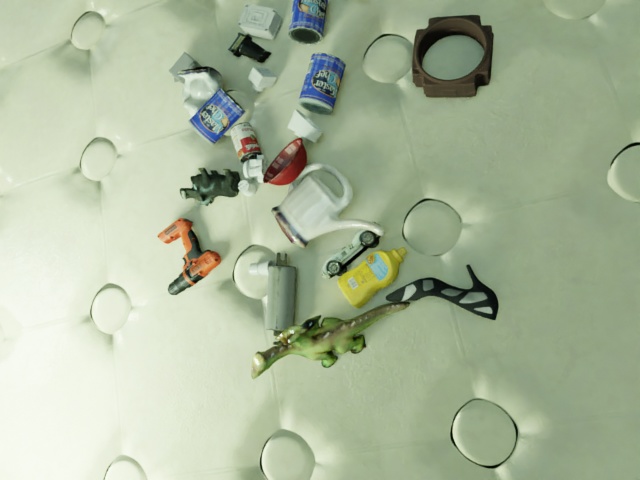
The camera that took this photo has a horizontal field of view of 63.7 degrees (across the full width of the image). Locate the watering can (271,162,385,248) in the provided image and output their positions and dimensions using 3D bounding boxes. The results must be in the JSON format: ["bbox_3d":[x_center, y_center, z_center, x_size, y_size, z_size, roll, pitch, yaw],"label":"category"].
[{"bbox_3d":[0.004,-0.068,1.350,0.224,0.102,0.354,-43,51,6],"label":"watering can"}]

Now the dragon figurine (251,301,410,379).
[{"bbox_3d":[0.009,0.226,1.238,0.408,0.240,0.124,-32,68,12],"label":"dragon figurine"}]

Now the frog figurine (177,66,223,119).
[{"bbox_3d":[-0.359,-0.449,1.586,0.137,0.125,0.156,-4,115,10],"label":"frog figurine"}]
